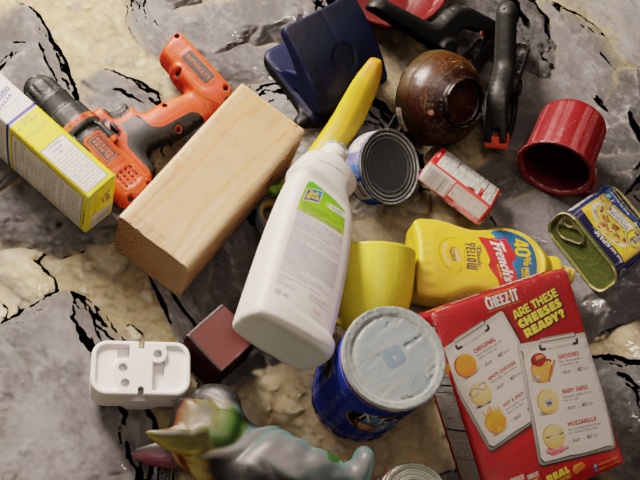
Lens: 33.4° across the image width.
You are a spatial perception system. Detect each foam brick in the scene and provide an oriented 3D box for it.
[{"bbox_3d":[-0.104,0.109,1.076,0.051,0.078,0.053,45,66,7],"label":"foam brick"}]

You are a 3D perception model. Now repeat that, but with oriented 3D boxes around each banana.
[{"bbox_3d":[0.014,-0.114,1.195,0.037,0.069,0.197,34,79,9],"label":"banana"}]

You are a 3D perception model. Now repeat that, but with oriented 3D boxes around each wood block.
[{"bbox_3d":[-0.117,-0.053,1.134,0.090,0.091,0.205,37,64,4],"label":"wood block"}]

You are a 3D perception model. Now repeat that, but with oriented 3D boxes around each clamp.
[{"bbox_3d":[0.142,-0.215,1.275,0.209,0.036,0.164,-17,111,-35],"label":"clamp"},{"bbox_3d":[0.220,-0.195,1.271,0.039,0.120,0.171,0,64,26],"label":"clamp"}]

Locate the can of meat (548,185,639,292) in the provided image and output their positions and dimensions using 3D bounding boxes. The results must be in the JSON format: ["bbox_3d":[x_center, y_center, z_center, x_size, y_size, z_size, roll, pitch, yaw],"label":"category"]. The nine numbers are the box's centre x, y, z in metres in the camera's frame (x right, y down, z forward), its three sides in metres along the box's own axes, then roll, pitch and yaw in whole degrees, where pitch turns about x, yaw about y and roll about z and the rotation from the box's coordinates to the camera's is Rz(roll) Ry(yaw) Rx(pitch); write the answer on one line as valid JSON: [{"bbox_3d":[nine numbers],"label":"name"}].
[{"bbox_3d":[0.331,-0.005,1.242,0.083,0.057,0.102,-32,79,-25],"label":"can of meat"}]

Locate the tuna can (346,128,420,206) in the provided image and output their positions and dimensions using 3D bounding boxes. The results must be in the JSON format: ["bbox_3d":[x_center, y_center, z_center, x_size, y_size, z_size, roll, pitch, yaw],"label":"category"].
[{"bbox_3d":[0.069,-0.082,1.204,0.085,0.034,0.086,2,87,-35],"label":"tuna can"}]

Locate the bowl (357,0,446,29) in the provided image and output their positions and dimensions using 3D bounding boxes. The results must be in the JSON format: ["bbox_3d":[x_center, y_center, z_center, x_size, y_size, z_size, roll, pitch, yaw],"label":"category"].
[{"bbox_3d":[0.075,-0.316,1.312,0.162,0.055,0.162,5,66,-12],"label":"bowl"}]

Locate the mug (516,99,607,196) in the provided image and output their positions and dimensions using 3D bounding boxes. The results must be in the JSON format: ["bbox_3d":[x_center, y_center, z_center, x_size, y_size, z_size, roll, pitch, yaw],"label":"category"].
[{"bbox_3d":[0.296,-0.104,1.266,0.117,0.093,0.081,46,55,-27],"label":"mug"}]

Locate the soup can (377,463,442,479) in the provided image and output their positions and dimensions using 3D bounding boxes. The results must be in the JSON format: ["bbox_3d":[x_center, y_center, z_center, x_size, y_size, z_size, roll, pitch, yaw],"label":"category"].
[{"bbox_3d":[0.078,0.260,1.042,0.068,0.102,0.068,5,66,-12],"label":"soup can"}]

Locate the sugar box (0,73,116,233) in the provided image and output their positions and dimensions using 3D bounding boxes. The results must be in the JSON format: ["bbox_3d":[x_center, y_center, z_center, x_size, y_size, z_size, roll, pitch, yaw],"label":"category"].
[{"bbox_3d":[-0.291,-0.092,1.107,0.176,0.093,0.048,44,63,6],"label":"sugar box"}]

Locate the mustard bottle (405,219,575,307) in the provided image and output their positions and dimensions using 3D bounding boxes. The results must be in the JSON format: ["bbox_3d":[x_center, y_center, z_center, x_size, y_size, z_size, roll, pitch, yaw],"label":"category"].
[{"bbox_3d":[0.193,0.032,1.192,0.191,0.058,0.096,6,61,-12],"label":"mustard bottle"}]

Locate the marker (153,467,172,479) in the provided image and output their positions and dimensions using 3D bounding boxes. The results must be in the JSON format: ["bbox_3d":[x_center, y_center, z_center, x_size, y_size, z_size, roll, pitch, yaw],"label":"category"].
[{"bbox_3d":[-0.155,0.256,1.033,0.020,0.020,0.121,6,67,-11],"label":"marker"}]

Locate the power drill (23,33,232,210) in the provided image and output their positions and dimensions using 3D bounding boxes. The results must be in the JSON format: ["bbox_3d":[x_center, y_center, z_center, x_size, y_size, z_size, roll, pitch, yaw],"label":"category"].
[{"bbox_3d":[-0.205,-0.147,1.173,0.187,0.057,0.184,-41,85,-22],"label":"power drill"}]

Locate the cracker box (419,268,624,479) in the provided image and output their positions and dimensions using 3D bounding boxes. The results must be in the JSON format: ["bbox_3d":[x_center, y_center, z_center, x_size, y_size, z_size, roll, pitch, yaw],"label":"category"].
[{"bbox_3d":[0.203,0.155,1.107,0.164,0.072,0.214,-17,89,-20],"label":"cracker box"}]

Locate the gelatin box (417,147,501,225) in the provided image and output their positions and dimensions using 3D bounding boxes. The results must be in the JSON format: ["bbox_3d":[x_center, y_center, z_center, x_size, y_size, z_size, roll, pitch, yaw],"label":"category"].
[{"bbox_3d":[0.160,-0.062,1.220,0.089,0.030,0.073,38,25,3],"label":"gelatin box"}]

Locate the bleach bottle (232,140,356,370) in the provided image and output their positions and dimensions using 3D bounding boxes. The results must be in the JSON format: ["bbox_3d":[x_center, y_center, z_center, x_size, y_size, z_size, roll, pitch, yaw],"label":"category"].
[{"bbox_3d":[-0.007,0.001,1.091,0.102,0.068,0.250,33,52,-19],"label":"bleach bottle"}]

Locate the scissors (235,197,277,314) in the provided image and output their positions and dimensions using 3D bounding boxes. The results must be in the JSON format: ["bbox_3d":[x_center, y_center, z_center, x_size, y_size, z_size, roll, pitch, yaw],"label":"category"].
[{"bbox_3d":[-0.060,0.012,1.126,0.096,0.016,0.201,37,42,16],"label":"scissors"}]

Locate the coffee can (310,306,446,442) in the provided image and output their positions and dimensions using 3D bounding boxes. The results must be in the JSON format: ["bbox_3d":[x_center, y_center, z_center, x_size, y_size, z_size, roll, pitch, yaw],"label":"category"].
[{"bbox_3d":[0.055,0.137,1.067,0.102,0.140,0.103,5,66,-12],"label":"coffee can"}]
